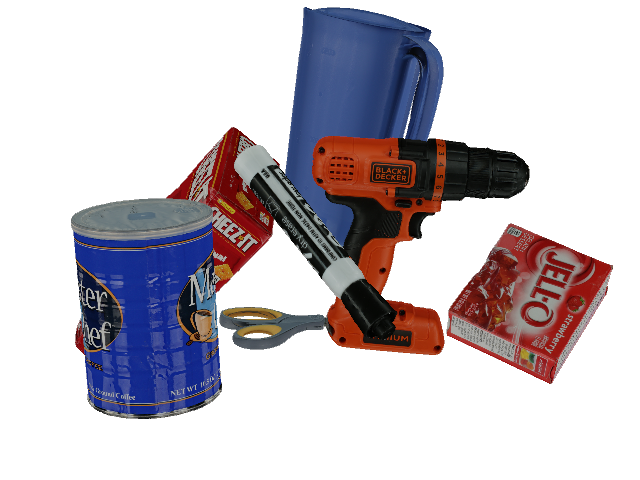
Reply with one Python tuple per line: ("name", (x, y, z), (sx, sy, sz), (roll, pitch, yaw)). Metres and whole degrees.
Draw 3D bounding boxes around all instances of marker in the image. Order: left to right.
("marker", (-0.003, 0.001, 0.518), (0.020, 0.121, 0.020), (-30, -27, -17))

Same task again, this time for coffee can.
("coffee can", (-0.128, 0.048, 0.794), (0.103, 0.140, 0.103), (-2, 15, 0))

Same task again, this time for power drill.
("power drill", (0.080, 0.003, 0.925), (0.184, 0.188, 0.057), (5, 16, 1))

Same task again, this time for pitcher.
("pitcher", (0.036, -0.115, 1.113), (0.145, 0.243, 0.149), (9, 16, -3))

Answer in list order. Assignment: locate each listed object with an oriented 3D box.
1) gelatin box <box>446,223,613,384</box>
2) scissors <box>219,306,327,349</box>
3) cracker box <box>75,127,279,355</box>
("gelatin box", (0.132, 0.037, 0.672), (0.073, 0.030, 0.089), (25, 54, 23))
("scissors", (-0.014, 0.099, 1.187), (0.201, 0.016, 0.096), (4, 21, 1))
("cracker box", (-0.135, 0.010, 1.020), (0.072, 0.214, 0.164), (38, 21, -18))
